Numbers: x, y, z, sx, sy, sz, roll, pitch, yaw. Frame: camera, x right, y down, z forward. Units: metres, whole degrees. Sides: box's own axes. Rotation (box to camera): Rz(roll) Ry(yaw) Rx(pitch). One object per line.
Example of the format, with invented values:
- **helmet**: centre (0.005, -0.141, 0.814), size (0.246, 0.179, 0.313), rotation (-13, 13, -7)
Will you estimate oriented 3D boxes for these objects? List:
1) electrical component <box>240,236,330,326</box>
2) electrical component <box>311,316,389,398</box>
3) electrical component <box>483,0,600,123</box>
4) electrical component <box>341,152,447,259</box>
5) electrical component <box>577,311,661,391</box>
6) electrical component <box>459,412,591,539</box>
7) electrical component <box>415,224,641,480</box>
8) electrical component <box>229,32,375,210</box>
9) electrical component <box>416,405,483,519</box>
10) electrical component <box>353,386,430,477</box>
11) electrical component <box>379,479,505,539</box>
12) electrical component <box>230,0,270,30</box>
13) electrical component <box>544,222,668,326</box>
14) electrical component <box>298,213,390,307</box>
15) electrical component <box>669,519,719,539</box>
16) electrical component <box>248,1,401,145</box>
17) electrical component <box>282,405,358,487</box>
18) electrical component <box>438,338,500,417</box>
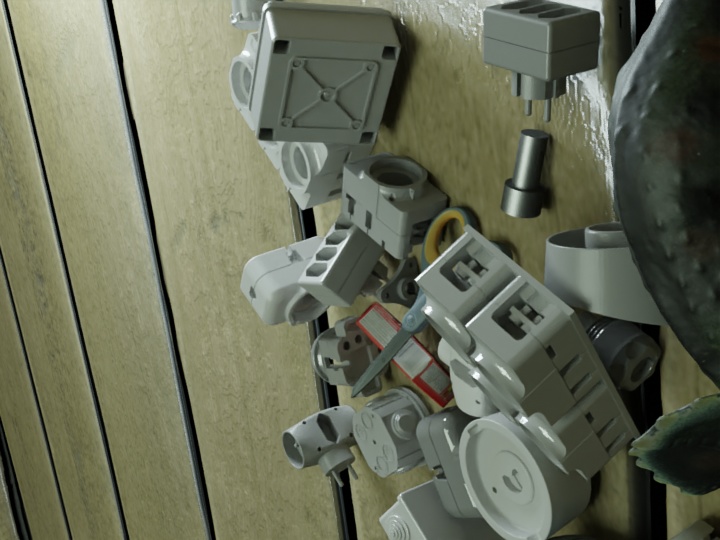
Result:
- **electrical component**: centre (-0.062, 0.014, 1.068), size (0.059, 0.095, 0.053), rotation (52, 145, 29)
- **electrical component**: centre (-0.012, 0.085, 1.067), size (0.057, 0.058, 0.078), rotation (-5, 103, 56)
- **electrical component**: centre (0.122, -0.139, 0.729), size (0.066, 0.047, 0.076), rotation (30, 131, 48)
- **electrical component**: centre (0.028, -0.060, 0.923), size (0.089, 0.050, 0.055), rotation (42, 140, 40)
- **electrical component**: centre (0.176, 0.052, 0.756), size (0.062, 0.043, 0.043), rotation (43, 140, 41)
- **electrical component**: centre (0.137, 0.159, 0.863), size (0.108, 0.060, 0.108), rotation (35, 135, 45)
- **electrical component**: centre (0.116, 0.065, 0.746), size (0.105, 0.060, 0.186), rotation (44, 175, 41)
- **electrical component**: centre (-0.060, -0.143, 1.007), size (0.150, 0.062, 0.089), rotation (57, 147, 21)
- **electrical component**: centre (0.097, 0.166, 0.938), size (0.059, 0.054, 0.095), rotation (-26, 84, 60)
- **electrical component**: centre (0.034, 0.157, 1.038), size (0.080, 0.051, 0.080), rotation (35, 135, 45)
- **electrical component**: centre (0.077, 0.237, 0.970), size (0.099, 0.100, 0.048), rotation (57, 135, 21)
- **electrical component**: centre (-0.102, -0.261, 1.026), size (0.048, 0.048, 0.062), rotation (13, 111, 56)
- **electrical component**: centre (0.168, 0.003, 0.691), size (0.099, 0.099, 0.064), rotation (11, 109, 56)
- **electrical component**: centre (0.000, 0.000, 0.990), size (0.076, 0.083, 0.047), rotation (40, 161, -26)
- **electrical component**: centre (0.232, 0.210, 0.742), size (0.057, 0.058, 0.078), rotation (55, 147, 20)
- **electrical component**: centre (-0.032, -0.162, 0.896), size (0.108, 0.109, 0.056), rotation (106, 158, -45)
- **electrical component**: centre (-0.030, 0.191, 1.137), size (0.079, 0.077, 0.043), rotation (57, 147, 21)
- **electrical component**: centre (0.092, 0.071, 0.902), size (0.079, 0.043, 0.077), rotation (35, 135, 45)
